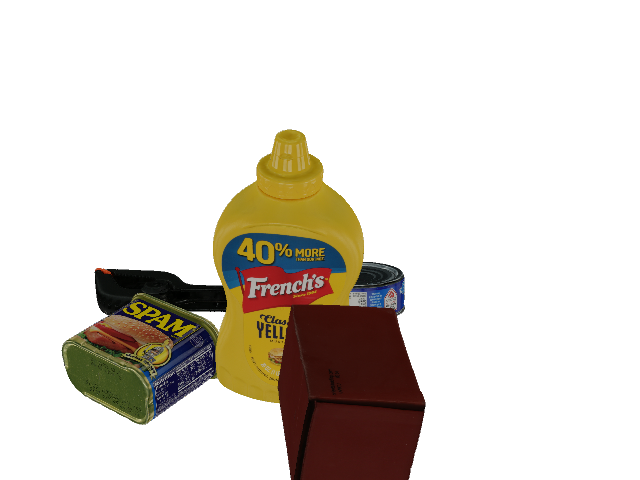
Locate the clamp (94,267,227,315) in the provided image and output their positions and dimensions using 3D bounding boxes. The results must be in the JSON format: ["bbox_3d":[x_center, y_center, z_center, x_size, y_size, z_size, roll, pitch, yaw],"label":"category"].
[{"bbox_3d":[-0.168,0.065,1.090,0.210,0.036,0.164,11,20,34],"label":"clamp"}]

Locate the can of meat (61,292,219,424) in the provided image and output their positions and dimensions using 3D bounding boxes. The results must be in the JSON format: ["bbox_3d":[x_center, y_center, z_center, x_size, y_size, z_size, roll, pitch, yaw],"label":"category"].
[{"bbox_3d":[-0.142,0.093,0.851,0.102,0.057,0.083,19,34,32],"label":"can of meat"}]

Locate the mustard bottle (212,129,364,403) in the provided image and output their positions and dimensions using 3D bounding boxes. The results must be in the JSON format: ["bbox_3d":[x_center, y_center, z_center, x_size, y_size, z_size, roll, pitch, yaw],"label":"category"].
[{"bbox_3d":[-0.021,0.017,0.690,0.096,0.192,0.058,6,33,6],"label":"mustard bottle"}]

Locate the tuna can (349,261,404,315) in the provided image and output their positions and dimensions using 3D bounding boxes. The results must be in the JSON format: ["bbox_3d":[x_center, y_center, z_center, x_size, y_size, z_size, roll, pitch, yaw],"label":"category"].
[{"bbox_3d":[0.034,0.045,0.968,0.086,0.034,0.086,-1,14,0],"label":"tuna can"}]

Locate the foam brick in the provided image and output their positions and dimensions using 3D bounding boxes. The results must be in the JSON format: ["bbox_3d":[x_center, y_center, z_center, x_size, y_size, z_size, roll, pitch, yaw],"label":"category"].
[{"bbox_3d":[0.012,0.071,0.487,0.053,0.051,0.078,4,28,-9],"label":"foam brick"}]
